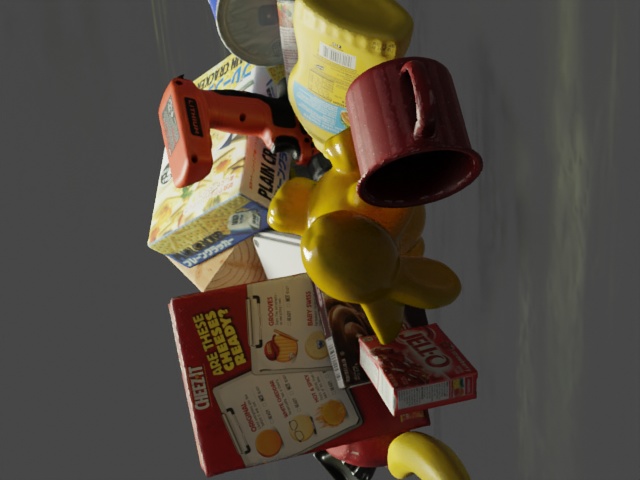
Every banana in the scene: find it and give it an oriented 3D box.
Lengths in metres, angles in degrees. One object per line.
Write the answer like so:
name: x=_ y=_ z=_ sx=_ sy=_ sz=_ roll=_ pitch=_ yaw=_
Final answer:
banana: x=0.095 y=0.209 z=0.975 sx=0.198 sy=0.037 sz=0.069 roll=-169 pitch=70 yaw=-75

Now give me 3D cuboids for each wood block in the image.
wood block: x=-0.110 y=0.014 z=1.238 sx=0.090 sy=0.090 sz=0.206 roll=37 pitch=179 yaw=-29

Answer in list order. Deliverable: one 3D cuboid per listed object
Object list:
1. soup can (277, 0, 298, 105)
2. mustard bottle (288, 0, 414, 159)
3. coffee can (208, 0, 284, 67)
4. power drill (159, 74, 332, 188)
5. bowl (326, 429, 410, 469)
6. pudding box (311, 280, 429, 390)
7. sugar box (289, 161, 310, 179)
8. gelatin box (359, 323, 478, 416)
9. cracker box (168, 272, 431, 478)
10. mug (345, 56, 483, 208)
soup can: x=-0.002 y=-0.181 z=1.005 sx=0.068 sy=0.068 sz=0.102 roll=-134 pitch=35 yaw=-65
mustard bottle: x=0.020 y=-0.133 z=0.921 sx=0.058 sy=0.096 sz=0.192 roll=-59 pitch=-12 yaw=-32
coffee can: x=-0.062 y=-0.247 z=1.087 sx=0.140 sy=0.102 sz=0.103 roll=-112 pitch=16 yaw=-60
power drill: x=-0.054 y=-0.091 z=1.037 sx=0.057 sy=0.187 sz=0.184 roll=-53 pitch=47 yaw=50
bowl: x=0.026 y=0.174 z=1.107 sx=0.162 sy=0.055 sz=0.162 roll=44 pitch=146 yaw=41
pudding box: x=0.047 y=0.069 z=0.952 sx=0.039 sy=0.090 sz=0.113 roll=139 pitch=119 yaw=-75
sugar box: x=-0.008 y=0.002 z=1.205 sx=0.176 sy=0.048 sz=0.093 roll=97 pitch=154 yaw=-45
gelatin box: x=0.080 y=0.105 z=0.885 sx=0.089 sy=0.073 sz=0.030 roll=-125 pitch=29 yaw=-61
cracker box: x=-0.021 y=0.114 z=0.993 sx=0.072 sy=0.213 sz=0.164 roll=145 pitch=113 yaw=-78
mug: x=0.065 y=-0.084 z=0.770 sx=0.117 sy=0.093 sz=0.081 roll=91 pitch=169 yaw=-67
